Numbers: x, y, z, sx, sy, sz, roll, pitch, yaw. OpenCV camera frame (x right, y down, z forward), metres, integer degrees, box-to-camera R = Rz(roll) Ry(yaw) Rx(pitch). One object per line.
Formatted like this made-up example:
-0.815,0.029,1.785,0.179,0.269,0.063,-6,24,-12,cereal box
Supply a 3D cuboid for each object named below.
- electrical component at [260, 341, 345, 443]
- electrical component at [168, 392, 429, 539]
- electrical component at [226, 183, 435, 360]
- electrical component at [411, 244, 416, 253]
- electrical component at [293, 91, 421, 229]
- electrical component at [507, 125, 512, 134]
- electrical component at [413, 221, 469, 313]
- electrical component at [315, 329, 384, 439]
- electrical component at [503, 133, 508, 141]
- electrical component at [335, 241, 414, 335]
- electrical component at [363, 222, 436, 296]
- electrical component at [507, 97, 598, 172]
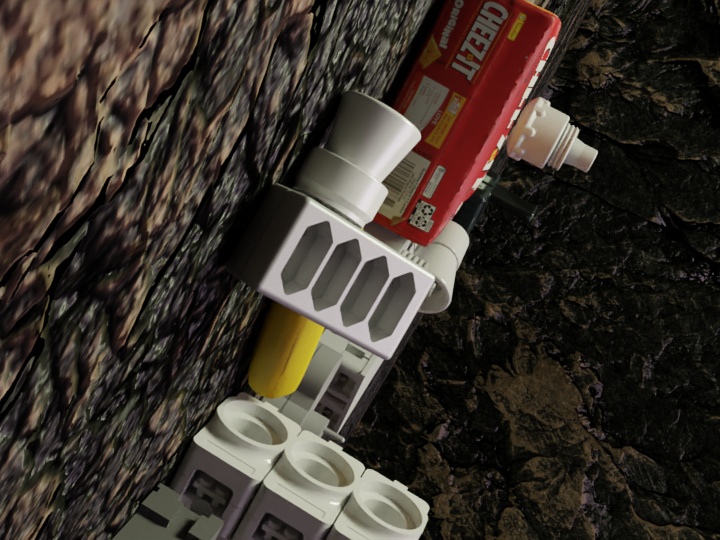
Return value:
-0.049,0.128,0.870,0.138,0.074,0.052,-60,174,-6,electrical component
-0.037,0.148,0.692,0.061,0.150,0.089,-62,174,19,electrical component
-0.022,-0.003,0.519,0.047,0.083,0.076,-60,-148,-1,electrical component
0.028,-0.021,0.869,0.066,0.048,0.055,25,68,-79,electrical component
-0.002,-0.054,0.534,0.055,0.045,0.045,-60,174,-4,electrical component
0.096,-0.122,0.961,0.053,0.059,0.095,-62,174,17,electrical component
0.055,-0.006,0.785,0.065,0.044,0.044,-62,176,-41,electrical component
0.004,0.053,1.018,0.186,0.060,0.105,-55,172,-43,electrical component
0.098,-0.134,0.885,0.048,0.066,0.055,22,65,-84,electrical component
0.000,0.000,0.791,0.099,0.048,0.099,-60,174,-5,electrical component
0.013,-0.006,0.717,0.043,0.081,0.043,-59,174,-10,electrical component
0.141,-0.093,0.780,0.048,0.062,0.048,-61,175,-9,electrical component
